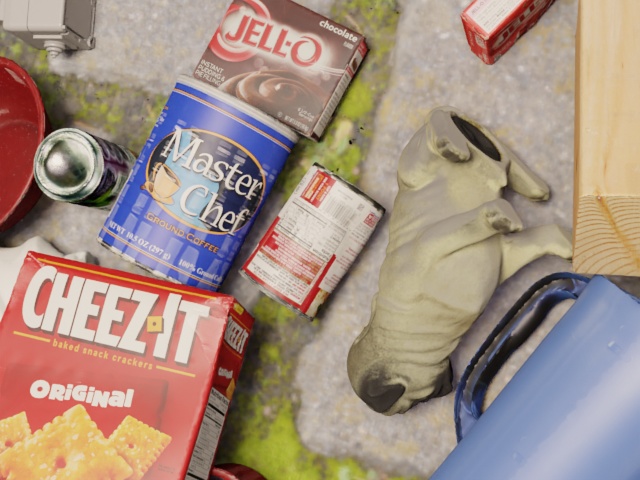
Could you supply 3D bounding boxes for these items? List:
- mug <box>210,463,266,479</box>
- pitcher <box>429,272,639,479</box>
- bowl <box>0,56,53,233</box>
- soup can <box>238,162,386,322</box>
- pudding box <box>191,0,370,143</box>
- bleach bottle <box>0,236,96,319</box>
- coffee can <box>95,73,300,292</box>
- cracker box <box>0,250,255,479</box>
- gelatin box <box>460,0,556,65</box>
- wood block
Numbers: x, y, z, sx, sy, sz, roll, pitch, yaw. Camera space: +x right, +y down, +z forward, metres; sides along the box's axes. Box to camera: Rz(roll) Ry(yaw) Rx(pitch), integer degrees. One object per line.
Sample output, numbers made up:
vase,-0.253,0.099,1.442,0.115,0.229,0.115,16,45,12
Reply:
mug,-0.083,0.201,0.793,0.093,0.081,0.117,-42,79,5
pitcher,0.158,0.145,0.736,0.145,0.149,0.243,41,97,-3
bowl,-0.268,-0.064,0.857,0.162,0.055,0.162,-8,72,25
soup can,-0.005,0.001,0.804,0.068,0.068,0.102,34,91,12
pudding box,-0.031,-0.140,0.837,0.113,0.039,0.090,28,89,12
bleach bottle,-0.305,0.040,0.864,0.251,0.068,0.102,-12,82,8
coffee can,-0.092,-0.040,0.807,0.103,0.102,0.140,27,90,12
cracker box,-0.156,0.129,0.739,0.164,0.072,0.213,12,74,13
gelatin box,0.146,-0.177,0.788,0.089,0.073,0.030,-45,78,4
wood block,0.216,-0.086,0.714,0.090,0.091,0.206,2,57,12
